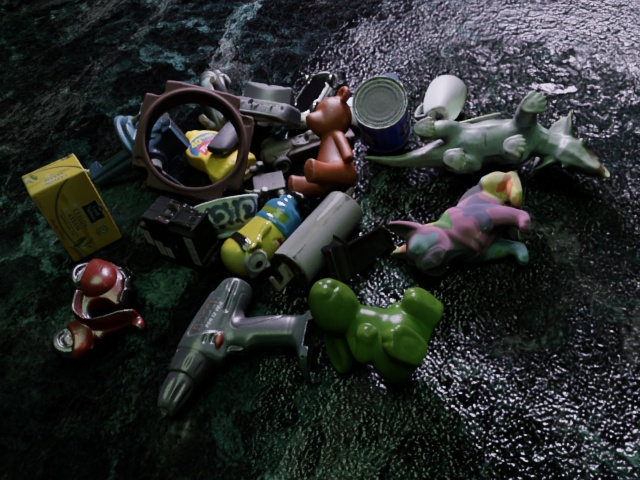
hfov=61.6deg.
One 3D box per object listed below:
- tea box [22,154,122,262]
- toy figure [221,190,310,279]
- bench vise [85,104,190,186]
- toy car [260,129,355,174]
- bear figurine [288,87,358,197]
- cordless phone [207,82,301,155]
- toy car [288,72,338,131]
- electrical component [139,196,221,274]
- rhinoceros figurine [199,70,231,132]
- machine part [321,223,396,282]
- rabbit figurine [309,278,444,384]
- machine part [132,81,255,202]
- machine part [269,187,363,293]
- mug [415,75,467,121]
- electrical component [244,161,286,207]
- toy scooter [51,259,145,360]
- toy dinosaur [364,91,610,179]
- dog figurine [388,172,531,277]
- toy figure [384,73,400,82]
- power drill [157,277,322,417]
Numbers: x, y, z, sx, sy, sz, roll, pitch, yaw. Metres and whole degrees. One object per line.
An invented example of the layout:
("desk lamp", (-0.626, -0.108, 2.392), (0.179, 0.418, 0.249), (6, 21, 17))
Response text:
("tea box", (-0.438, -0.054, 0.958), (0.098, 0.169, 0.068), (-32, 50, -18))
("toy figure", (-0.093, -0.010, 0.928), (0.089, 0.082, 0.180), (12, 56, 43))
("bench vise", (-0.383, -0.175, 1.103), (0.241, 0.128, 0.224), (-29, 57, 10))
("toy car", (-0.027, -0.200, 1.110), (0.202, 0.053, 0.089), (-21, 45, -9))
("bear figurine", (0.007, -0.184, 1.006), (0.132, 0.120, 0.195), (-3, 79, -28))
("cordless phone", (-0.134, -0.229, 1.082), (0.147, 0.088, 0.184), (14, 50, 20))
("toy car", (-0.017, -0.317, 1.212), (0.074, 0.056, 0.202), (5, 48, 21))
("electrical component", (-0.244, -0.012, 0.928), (0.134, 0.114, 0.058), (18, 51, 20))
("rhinoceros figurine", (-0.228, -0.312, 1.205), (0.073, 0.112, 0.190), (-30, 58, 19))
("machine part", (0.064, 0.018, 0.890), (0.139, 0.084, 0.039), (-26, 15, -30))
("rabbit figurine", (0.062, 0.114, 0.743), (0.170, 0.159, 0.121), (30, 54, 8))
("machine part", (-0.229, -0.175, 0.981), (0.201, 0.087, 0.201), (11, 89, -12))
("machine part", (-0.002, -0.003, 0.909), (0.079, 0.079, 0.243), (23, 55, 26))
("mug", (0.245, -0.279, 1.120), (0.110, 0.080, 0.107), (-14, 34, 34))
("electrical component", (-0.105, -0.107, 1.040), (0.078, 0.045, 0.102), (-9, 47, 3))
("toy scooter", (-0.341, 0.105, 0.864), (0.135, 0.075, 0.184), (-5, 51, 4))
("toy dinosaur", (0.301, -0.169, 0.983), (0.405, 0.192, 0.131), (1, 82, 27))
("dog figurine", (0.222, -0.024, 0.878), (0.219, 0.108, 0.192), (-4, 48, 9))
("toy figure", (0.152, -0.302, 1.171), (0.058, 0.064, 0.154), (23, 50, -22))
("power drill", (-0.106, 0.161, 0.783), (0.207, 0.085, 0.232), (-2, 45, 17))
